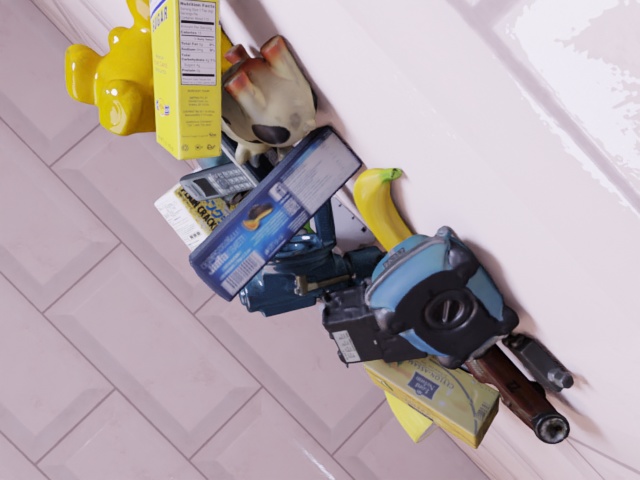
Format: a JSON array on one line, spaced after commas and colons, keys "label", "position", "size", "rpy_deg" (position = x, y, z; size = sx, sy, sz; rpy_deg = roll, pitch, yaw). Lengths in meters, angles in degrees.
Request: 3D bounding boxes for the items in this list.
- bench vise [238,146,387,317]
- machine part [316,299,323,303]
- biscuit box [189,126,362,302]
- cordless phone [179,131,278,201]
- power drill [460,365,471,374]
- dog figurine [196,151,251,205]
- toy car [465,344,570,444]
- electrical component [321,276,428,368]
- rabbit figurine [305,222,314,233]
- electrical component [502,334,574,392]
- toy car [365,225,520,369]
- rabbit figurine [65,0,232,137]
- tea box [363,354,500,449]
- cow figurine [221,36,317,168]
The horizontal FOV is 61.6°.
[{"label": "bench vise", "position": [-0.003, -0.004, 0.688], "size": [0.129, 0.224, 0.240], "rpy_deg": [-108, 9, -77]}, {"label": "machine part", "position": [0.040, 0.068, 0.859], "size": [0.079, 0.079, 0.243], "rpy_deg": [40, -168, 36]}, {"label": "biscuit box", "position": [-0.049, -0.030, 0.568], "size": [0.059, 0.202, 0.063], "rpy_deg": [46, 174, -16]}, {"label": "cordless phone", "position": [-0.151, -0.120, 0.755], "size": [0.184, 0.089, 0.146], "rpy_deg": [-11, 132, 37]}, {"label": "power drill", "position": [0.171, 0.156, 0.814], "size": [0.232, 0.086, 0.207], "rpy_deg": [38, 173, 36]}, {"label": "dog figurine", "position": [-0.177, -0.173, 0.882], "size": [0.219, 0.108, 0.191], "rpy_deg": [51, 174, -3]}, {"label": "toy car", "position": [0.210, 0.154, 0.627], "size": [0.202, 0.053, 0.089], "rpy_deg": [46, -167, -8]}, {"label": "electrical component", "position": [0.078, 0.095, 0.636], "size": [0.114, 0.134, 0.058], "rpy_deg": [68, -165, -48]}, {"label": "rabbit figurine", "position": [-0.078, -0.004, 0.881], "size": [0.159, 0.170, 0.121], "rpy_deg": [59, 174, 3]}, {"label": "electrical component", "position": [0.227, 0.126, 0.563], "size": [0.063, 0.021, 0.094], "rpy_deg": [47, 179, -2]}, {"label": "toy car", "position": [0.116, 0.047, 0.531], "size": [0.161, 0.109, 0.103], "rpy_deg": [37, -160, -28]}, {"label": "rabbit figurine", "position": [-0.171, -0.207, 0.575], "size": [0.162, 0.173, 0.122], "rpy_deg": [-9, -141, -42]}, {"label": "tea box", "position": [0.151, 0.200, 0.729], "size": [0.170, 0.068, 0.098], "rpy_deg": [26, 160, 30]}, {"label": "cow figurine", "position": [-0.065, -0.137, 0.569], "size": [0.127, 0.085, 0.195], "rpy_deg": [52, 166, -27]}]
